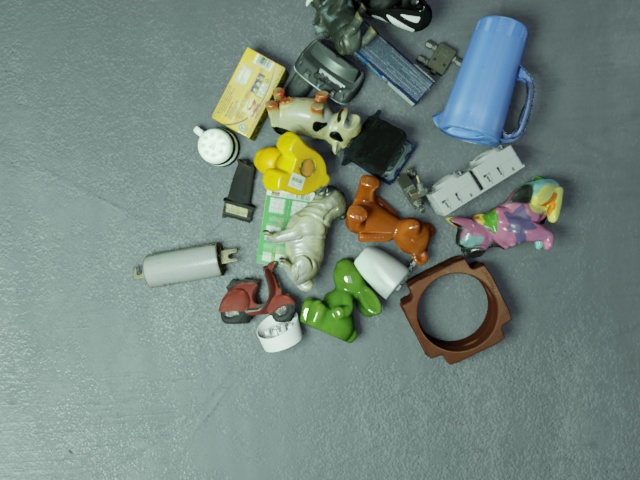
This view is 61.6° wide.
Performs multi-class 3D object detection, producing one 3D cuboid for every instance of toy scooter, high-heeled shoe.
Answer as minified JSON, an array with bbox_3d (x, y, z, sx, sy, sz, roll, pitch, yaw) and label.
[{"bbox_3d":[-0.141,0.117,1.193,0.184,0.075,0.135,-6,79,16],"label":"toy scooter"},{"bbox_3d":[0.119,-0.505,1.089,0.249,0.145,0.086,36,95,-2],"label":"high-heeled shoe"}]

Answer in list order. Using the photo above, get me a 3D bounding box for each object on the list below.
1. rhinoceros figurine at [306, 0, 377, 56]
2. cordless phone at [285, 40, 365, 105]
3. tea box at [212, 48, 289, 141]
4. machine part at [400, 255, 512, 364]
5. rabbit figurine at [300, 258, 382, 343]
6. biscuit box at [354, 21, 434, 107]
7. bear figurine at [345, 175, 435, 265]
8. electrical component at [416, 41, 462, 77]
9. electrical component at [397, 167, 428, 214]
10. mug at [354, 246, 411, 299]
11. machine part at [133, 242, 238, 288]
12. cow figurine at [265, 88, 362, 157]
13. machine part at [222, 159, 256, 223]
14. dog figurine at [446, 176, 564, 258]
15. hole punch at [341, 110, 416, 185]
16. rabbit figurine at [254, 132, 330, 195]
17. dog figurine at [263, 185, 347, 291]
[{"bbox_3d":[0.039,-0.451,1.101,0.112,0.073,0.190,-41,57,25],"label":"rhinoceros figurine"},{"bbox_3d":[-0.006,-0.320,1.157,0.146,0.089,0.184,36,108,-2],"label":"cordless phone"},{"bbox_3d":[-0.149,-0.311,1.160,0.098,0.068,0.169,31,97,0],"label":"tea box"},{"bbox_3d":[0.291,0.149,1.171,0.201,0.087,0.201,-28,92,5],"label":"machine part"},{"bbox_3d":[0.055,0.128,1.170,0.159,0.121,0.170,23,81,-3],"label":"rabbit figurine"},{"bbox_3d":[0.146,-0.374,1.143,0.202,0.059,0.063,41,98,-2],"label":"biscuit box"},{"bbox_3d":[0.155,-0.035,1.141,0.196,0.131,0.120,23,65,7],"label":"bear figurine"},{"bbox_3d":[0.259,-0.385,1.155,0.094,0.021,0.063,30,97,-1],"label":"electrical component"},{"bbox_3d":[0.200,-0.111,1.150,0.045,0.102,0.078,-32,117,9],"label":"electrical component"},{"bbox_3d":[0.134,0.059,1.160,0.107,0.109,0.080,41,118,9],"label":"mug"},{"bbox_3d":[-0.301,0.057,1.198,0.243,0.079,0.079,-10,95,3],"label":"machine part"},{"bbox_3d":[-0.009,-0.244,1.126,0.195,0.127,0.085,7,53,10],"label":"cow figurine"},{"bbox_3d":[-0.175,-0.110,1.195,0.084,0.039,0.138,12,102,10],"label":"machine part"},{"bbox_3d":[0.383,-0.050,1.139,0.219,0.108,0.191,9,97,5],"label":"dog figurine"},{"bbox_3d":[0.131,-0.192,1.157,0.116,0.092,0.142,37,99,31],"label":"hole punch"},{"bbox_3d":[-0.065,-0.162,1.138,0.162,0.173,0.121,4,99,-42],"label":"rabbit figurine"},{"bbox_3d":[-0.003,-0.005,1.145,0.191,0.121,0.172,-30,99,0],"label":"dog figurine"}]
